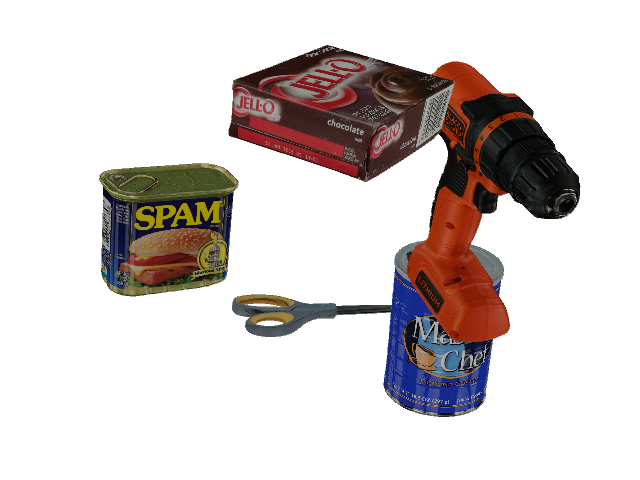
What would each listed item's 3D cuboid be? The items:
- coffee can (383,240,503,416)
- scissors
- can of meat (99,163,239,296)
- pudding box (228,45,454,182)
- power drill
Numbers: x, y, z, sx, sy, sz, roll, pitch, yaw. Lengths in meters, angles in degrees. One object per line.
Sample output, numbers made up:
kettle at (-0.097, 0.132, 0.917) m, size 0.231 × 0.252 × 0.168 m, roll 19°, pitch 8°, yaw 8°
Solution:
coffee can at (0.117, 0.083, 1.031) m, size 0.103 × 0.140 × 0.103 m, roll 3°, pitch 25°, yaw -1°
scissors at (0.000, 0.086, 1.189) m, size 0.201 × 0.016 × 0.096 m, roll 5°, pitch 22°, yaw 1°
can of meat at (-0.118, -0.009, 0.820) m, size 0.101 × 0.084 × 0.057 m, roll -6°, pitch 26°, yaw -27°
pudding box at (0.014, -0.077, 0.616) m, size 0.090 × 0.039 × 0.113 m, roll 21°, pitch 26°, yaw 22°
power drill at (0.123, -0.018, 0.799) m, size 0.057 × 0.188 × 0.184 m, roll -5°, pitch 36°, yaw -18°
